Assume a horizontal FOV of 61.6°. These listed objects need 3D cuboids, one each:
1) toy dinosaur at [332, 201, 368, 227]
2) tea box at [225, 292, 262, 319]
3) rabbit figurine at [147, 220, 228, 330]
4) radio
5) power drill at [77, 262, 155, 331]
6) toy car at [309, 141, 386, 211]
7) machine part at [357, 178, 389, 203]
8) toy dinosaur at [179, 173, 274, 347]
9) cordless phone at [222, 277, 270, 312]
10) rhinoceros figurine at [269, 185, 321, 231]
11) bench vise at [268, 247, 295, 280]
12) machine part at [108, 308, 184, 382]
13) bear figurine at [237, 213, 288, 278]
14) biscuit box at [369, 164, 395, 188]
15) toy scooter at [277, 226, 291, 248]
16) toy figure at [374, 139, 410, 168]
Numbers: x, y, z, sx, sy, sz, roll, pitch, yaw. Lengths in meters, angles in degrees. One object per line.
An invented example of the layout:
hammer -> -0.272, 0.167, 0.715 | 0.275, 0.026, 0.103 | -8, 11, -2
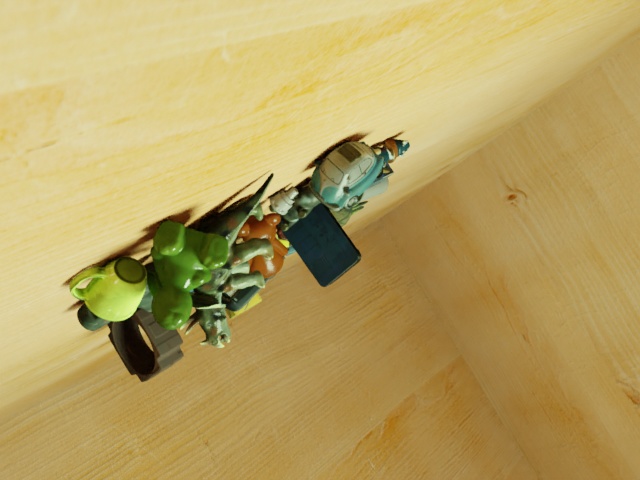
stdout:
toy dinosaur -> 0.048, -0.080, 1.707 | 0.198, 0.105, 0.471 | -34, -179, -8
tea box -> -0.261, 0.136, 1.598 | 0.098, 0.169, 0.068 | -30, 178, -30
rabbit figurine -> -0.250, 0.066, 0.917 | 0.121, 0.170, 0.159 | 20, 165, -26
radio -> -0.003, -0.004, 1.395 | 0.131, 0.229, 0.073 | -36, 175, 8
power drill -> -0.377, 0.109, 1.136 | 0.232, 0.086, 0.207 | -32, 180, 9
toy car -> 0.057, -0.142, 1.078 | 0.162, 0.109, 0.102 | -39, 160, -12
machine part -> 0.131, -0.155, 1.552 | 0.079, 0.079, 0.243 | -34, 176, 34
toy dinosaur -> -0.203, 0.035, 1.056 | 0.192, 0.131, 0.404 | -16, 137, -30
cordless phone -> -0.204, 0.125, 1.416 | 0.146, 0.089, 0.184 | -49, 177, -18
rhinoceros figurine -> -0.029, -0.091, 1.236 | 0.190, 0.073, 0.112 | -34, 173, 35
bench vise -> -0.157, 0.067, 1.723 | 0.224, 0.128, 0.241 | -13, -161, 13
machine part -> -0.466, 0.262, 1.435 | 0.201, 0.201, 0.087 | -35, 176, 39
bear figurine -> -0.146, -0.003, 1.235 | 0.120, 0.132, 0.195 | -25, 138, -13
biscuit box -> 0.110, -0.165, 1.422 | 0.202, 0.059, 0.063 | -27, 176, -45
toy scooter -> -0.118, -0.009, 1.560 | 0.184, 0.075, 0.135 | -32, 171, 17
toy figure -> 0.152, -0.204, 1.288 | 0.154, 0.057, 0.064 | -34, -178, -26
